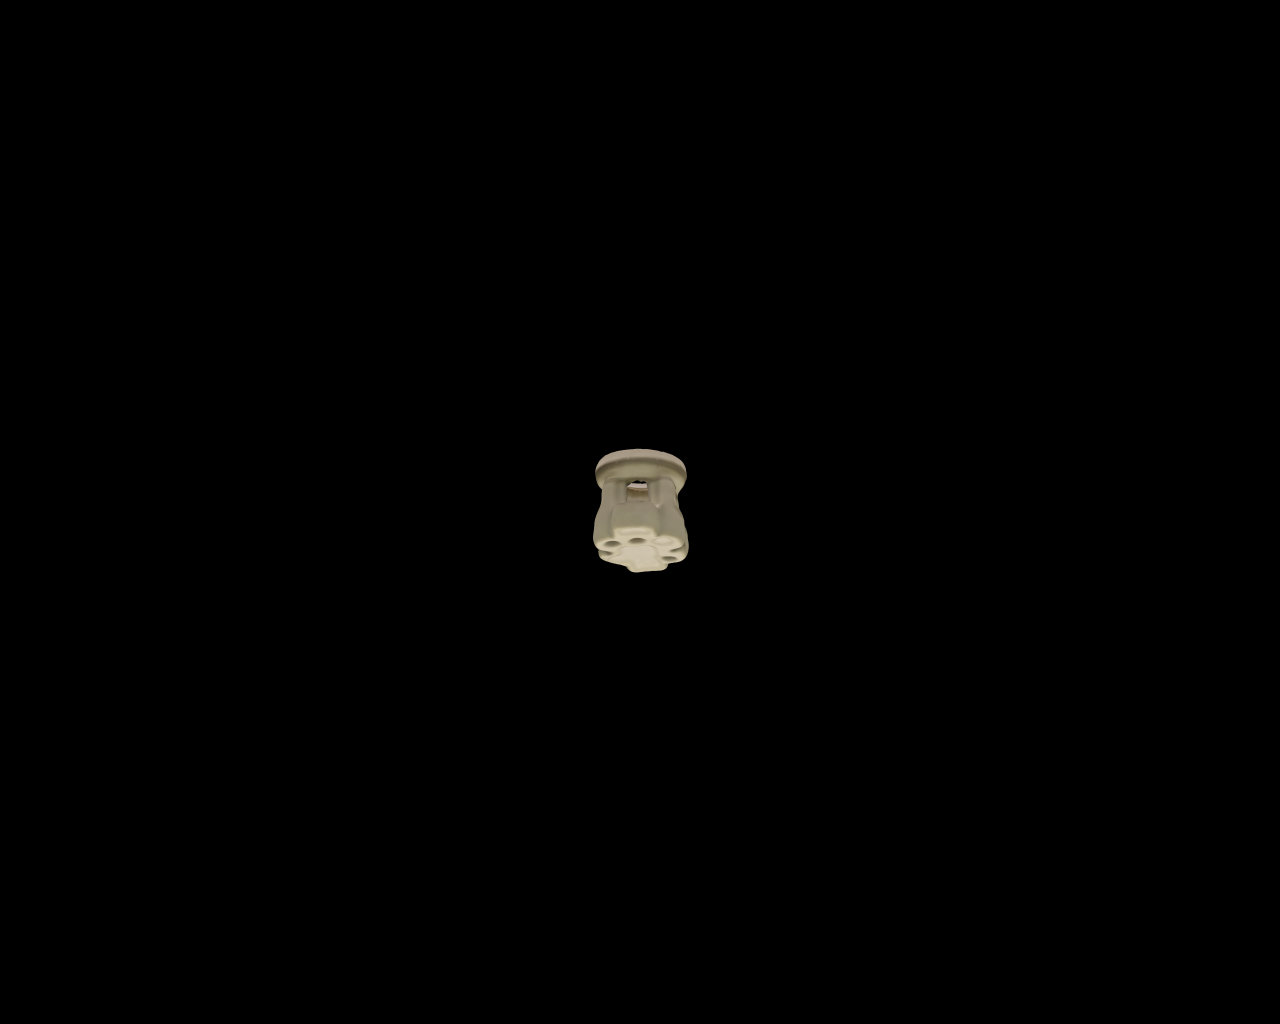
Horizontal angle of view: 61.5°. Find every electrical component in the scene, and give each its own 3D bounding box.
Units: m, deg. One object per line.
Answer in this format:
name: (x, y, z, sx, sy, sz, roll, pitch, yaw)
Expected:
electrical component: (0.001, -0.003, 0.650, 0.058, 0.057, 0.078, -3, -22, 7)
